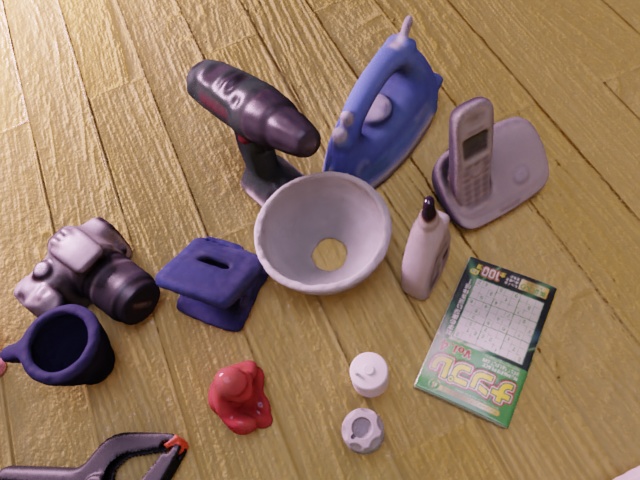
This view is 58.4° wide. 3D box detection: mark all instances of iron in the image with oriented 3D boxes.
[{"bbox_3d":[0.067,-0.167,0.756,0.118,0.142,0.258,25,67,20],"label":"iron"}]

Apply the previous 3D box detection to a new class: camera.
[{"bbox_3d":[-0.279,0.054,0.706,0.136,0.101,0.143,31,70,22],"label":"camera"}]

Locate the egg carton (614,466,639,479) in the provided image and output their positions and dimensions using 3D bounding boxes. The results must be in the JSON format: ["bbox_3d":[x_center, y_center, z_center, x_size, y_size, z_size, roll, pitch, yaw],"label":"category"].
[{"bbox_3d":[0.286,0.278,0.519,0.150,0.069,0.107,-29,61,-8],"label":"egg carton"}]

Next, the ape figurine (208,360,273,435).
[{"bbox_3d":[-0.090,0.165,0.622,0.076,0.092,0.078,16,65,16],"label":"ape figurine"}]

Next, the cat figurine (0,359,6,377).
[{"bbox_3d":[-0.441,0.136,0.674,0.128,0.118,0.067,-41,63,-14],"label":"cat figurine"}]

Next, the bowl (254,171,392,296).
[{"bbox_3d":[0.007,0.003,0.709,0.167,0.075,0.167,-3,61,6],"label":"bowl"}]

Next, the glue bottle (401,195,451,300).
[{"bbox_3d":[0.120,0.001,0.637,0.037,0.173,0.078,25,68,20],"label":"glue bottle"}]

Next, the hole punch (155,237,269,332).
[{"bbox_3d":[-0.130,0.043,0.697,0.108,0.091,0.101,17,65,17],"label":"hole punch"}]

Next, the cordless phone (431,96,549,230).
[{"bbox_3d":[0.207,-0.108,0.678,0.148,0.185,0.094,-32,61,-10],"label":"cordless phone"}]

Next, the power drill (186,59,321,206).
[{"bbox_3d":[-0.069,-0.121,0.711,0.076,0.209,0.229,-42,64,-15],"label":"power drill"}]

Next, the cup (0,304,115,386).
[{"bbox_3d":[-0.294,0.136,0.666,0.117,0.095,0.091,-11,60,2],"label":"cup"}]
